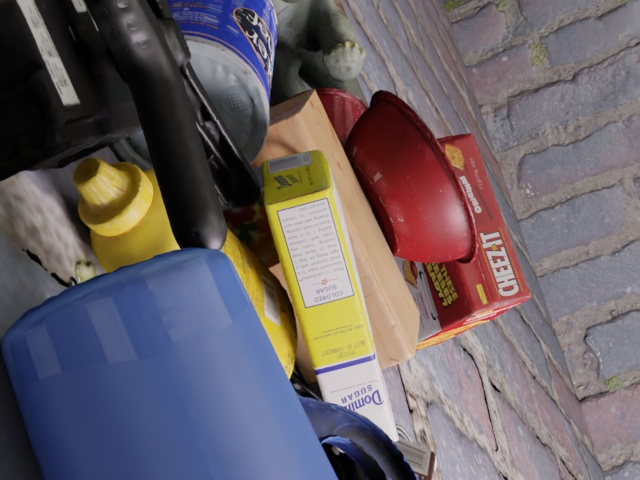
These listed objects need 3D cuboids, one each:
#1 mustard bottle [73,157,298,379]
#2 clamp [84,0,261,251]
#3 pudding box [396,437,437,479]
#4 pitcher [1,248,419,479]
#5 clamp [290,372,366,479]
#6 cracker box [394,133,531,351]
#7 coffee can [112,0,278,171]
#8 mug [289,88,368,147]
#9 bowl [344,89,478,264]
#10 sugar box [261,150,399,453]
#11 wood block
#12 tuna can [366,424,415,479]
[{"bbox_3d":[-0.079,0.014,0.617,0.191,0.058,0.096,51,24,-48],"label":"mustard bottle"},{"bbox_3d":[-0.085,-0.094,0.568,0.164,0.036,0.210,-40,107,-84],"label":"clamp"},{"bbox_3d":[0.048,0.202,0.746,0.113,0.039,0.090,-49,158,-71],"label":"pudding box"},{"bbox_3d":[-0.036,0.128,0.464,0.243,0.145,0.149,67,14,6],"label":"pitcher"},{"bbox_3d":[0.012,0.144,0.756,0.120,0.039,0.171,63,11,21],"label":"clamp"},{"bbox_3d":[0.107,0.012,1.038,0.214,0.072,0.164,135,-62,-67],"label":"cracker box"},{"bbox_3d":[-0.081,-0.113,0.702,0.102,0.103,0.140,59,17,-30],"label":"coffee can"},{"bbox_3d":[0.013,-0.073,0.986,0.117,0.093,0.081,32,40,-36],"label":"mug"},{"bbox_3d":[0.063,-0.040,0.877,0.162,0.055,0.162,58,-12,19],"label":"bowl"},{"bbox_3d":[0.005,0.038,0.679,0.093,0.048,0.176,-100,177,-70],"label":"sugar box"},{"bbox_3d":[-0.005,0.001,0.828,0.206,0.091,0.090,64,16,-15],"label":"wood block"},{"bbox_3d":[0.064,0.201,0.896,0.086,0.034,0.086,58,18,-32],"label":"tuna can"}]
